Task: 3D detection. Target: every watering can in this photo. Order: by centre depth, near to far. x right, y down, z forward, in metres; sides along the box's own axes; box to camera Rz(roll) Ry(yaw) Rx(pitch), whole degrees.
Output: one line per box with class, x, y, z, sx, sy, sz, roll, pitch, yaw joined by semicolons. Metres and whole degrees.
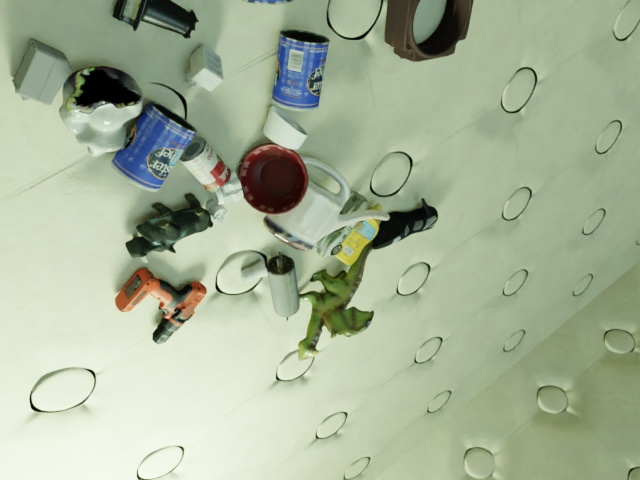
watering can;0.004;-0.065;1.291;0.344;0.105;0.223;31;99;-27

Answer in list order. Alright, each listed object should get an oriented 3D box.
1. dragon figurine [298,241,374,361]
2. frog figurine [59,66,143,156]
dragon figurine;0.072;0.177;1.459;0.410;0.247;0.120;-43;133;0
frog figurine;-0.383;-0.226;0.913;0.139;0.123;0.157;-33;173;-25
